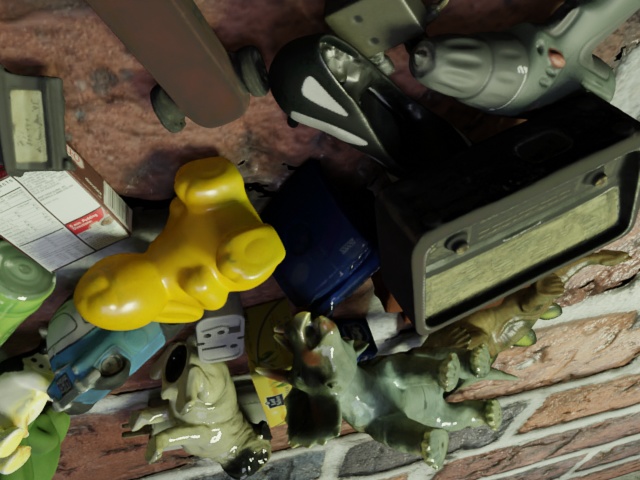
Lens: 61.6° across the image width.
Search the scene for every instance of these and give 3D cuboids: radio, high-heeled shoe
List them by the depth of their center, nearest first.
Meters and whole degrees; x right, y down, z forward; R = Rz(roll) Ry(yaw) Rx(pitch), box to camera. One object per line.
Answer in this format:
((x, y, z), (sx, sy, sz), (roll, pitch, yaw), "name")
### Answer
((0.077, -0.095, 0.434), (0.249, 0.086, 0.145), (12, 168, -13), "high-heeled shoe")
((0.163, -0.023, 0.460), (0.230, 0.073, 0.131), (-26, 137, -8), "radio")

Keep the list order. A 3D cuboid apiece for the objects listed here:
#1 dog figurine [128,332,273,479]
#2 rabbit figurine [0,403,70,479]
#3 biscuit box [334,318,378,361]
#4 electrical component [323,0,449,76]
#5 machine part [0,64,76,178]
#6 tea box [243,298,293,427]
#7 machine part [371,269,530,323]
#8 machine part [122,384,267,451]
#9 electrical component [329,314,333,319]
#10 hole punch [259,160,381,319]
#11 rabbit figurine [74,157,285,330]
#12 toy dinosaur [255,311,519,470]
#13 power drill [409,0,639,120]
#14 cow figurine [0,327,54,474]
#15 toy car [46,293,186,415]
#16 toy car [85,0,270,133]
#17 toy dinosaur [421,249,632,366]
((-0.127, 0.220, 0.714), (0.190, 0.121, 0.172), (26, 99, -37), "dog figurine")
((-0.378, 0.232, 0.637), (0.121, 0.159, 0.170), (5, 120, -14), "rabbit figurine")
((0.014, 0.197, 0.807), (0.063, 0.059, 0.202), (3, 136, -25), "biscuit box")
((0.050, -0.176, 0.404), (0.078, 0.045, 0.102), (-13, 148, 41), "electrical component")
((-0.251, -0.081, 0.378), (0.139, 0.039, 0.084), (-4, 113, -11), "machine part")
((-0.055, 0.167, 0.715), (0.068, 0.098, 0.169), (-13, 142, -7), "tea box")
((0.162, 0.000, 0.620), (0.201, 0.087, 0.200), (-8, 139, -12), "machine part")
((-0.165, 0.261, 0.796), (0.243, 0.079, 0.079), (-4, 138, -20), "machine part")
((-0.002, 0.114, 0.706), (0.021, 0.063, 0.093), (16, 131, 17), "electrical component")
((-0.001, -0.002, 0.534), (0.092, 0.116, 0.142), (28, 121, -33), "hole punch")
((-0.138, 0.021, 0.491), (0.173, 0.122, 0.162), (-31, 175, -25), "rabbit figurine")
((0.093, 0.175, 0.634), (0.192, 0.131, 0.404), (1, 167, 35), "toy dinosaur")
((0.200, -0.180, 0.412), (0.232, 0.086, 0.207), (5, 129, -41), "power drill")
((-0.314, 0.152, 0.585), (0.098, 0.167, 0.068), (26, 139, 9), "cow figurine")
((-0.221, 0.095, 0.552), (0.109, 0.162, 0.103), (-38, 94, 31), "toy car")
((-0.110, -0.150, 0.358), (0.089, 0.053, 0.202), (-18, 146, 15), "toy car")
((0.223, 0.137, 0.794), (0.471, 0.105, 0.198), (-31, 143, 20), "toy dinosaur")
